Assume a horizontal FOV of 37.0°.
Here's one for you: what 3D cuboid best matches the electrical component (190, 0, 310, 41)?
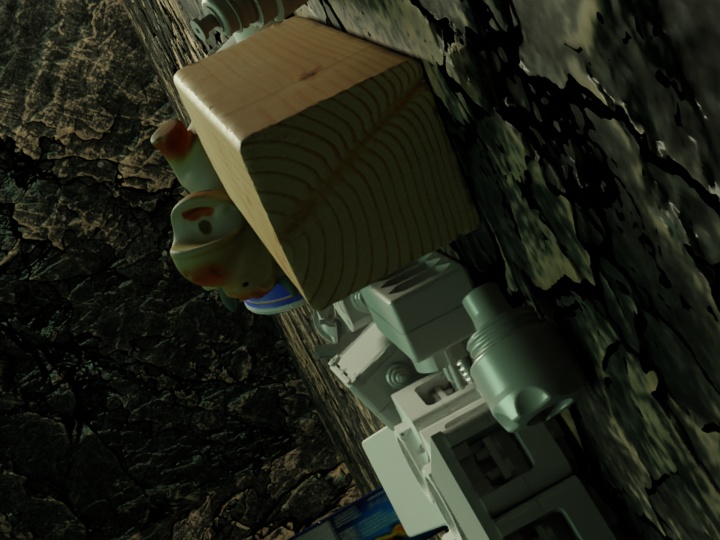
[{"bbox_3d":[-0.051,-0.142,0.540,0.040,0.078,0.040,45,163,17],"label":"electrical component"}]

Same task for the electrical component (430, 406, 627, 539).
[{"bbox_3d":[0.100,0.145,0.552,0.150,0.062,0.089,60,172,22],"label":"electrical component"}]

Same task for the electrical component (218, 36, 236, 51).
[{"bbox_3d":[-0.082,-0.142,0.865,0.099,0.064,0.099,50,178,3],"label":"electrical component"}]

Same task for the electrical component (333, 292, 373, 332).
[{"bbox_3d":[0.000,0.000,0.761,0.080,0.051,0.080,61,172,15],"label":"electrical component"}]

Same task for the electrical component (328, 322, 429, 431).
[{"bbox_3d":[0.026,0.075,0.772,0.061,0.061,0.096,45,176,-12],"label":"electrical component"}]

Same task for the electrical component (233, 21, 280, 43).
[{"bbox_3d":[-0.061,-0.146,0.711,0.044,0.044,0.065,91,156,-74],"label":"electrical component"}]

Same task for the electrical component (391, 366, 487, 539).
[{"bbox_3d":[0.087,0.166,0.712,0.186,0.060,0.105,66,172,-24],"label":"electrical component"}]

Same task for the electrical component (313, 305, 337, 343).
[{"bbox_3d":[-0.014,0.033,0.949,0.078,0.058,0.057,59,169,23],"label":"electrical component"}]

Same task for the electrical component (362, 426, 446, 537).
[{"bbox_3d":[0.054,0.160,0.868,0.099,0.048,0.099,62,153,10],"label":"electrical component"}]

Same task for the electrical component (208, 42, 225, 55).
[{"bbox_3d":[-0.099,-0.148,0.945,0.079,0.043,0.077,60,172,25],"label":"electrical component"}]

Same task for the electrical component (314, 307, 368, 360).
[{"bbox_3d":[0.003,0.049,0.849,0.042,0.081,0.063,101,164,-77],"label":"electrical component"}]

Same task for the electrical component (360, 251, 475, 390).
[{"bbox_3d":[0.041,0.033,0.613,0.075,0.047,0.083,65,172,-14],"label":"electrical component"}]

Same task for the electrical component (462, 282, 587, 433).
[{"bbox_3d":[0.067,0.035,0.466,0.062,0.043,0.043,61,172,22],"label":"electrical component"}]
